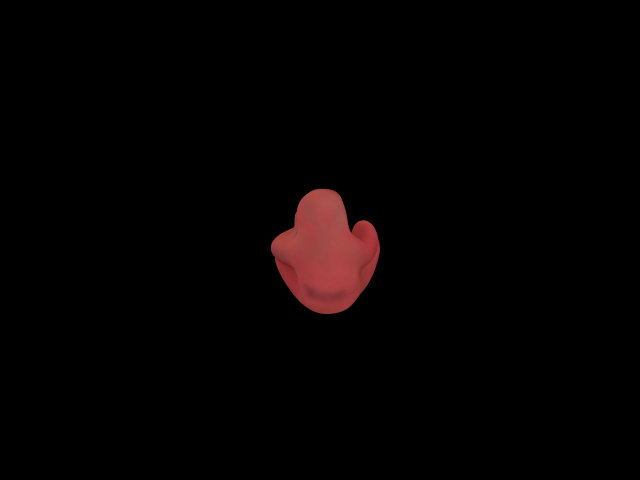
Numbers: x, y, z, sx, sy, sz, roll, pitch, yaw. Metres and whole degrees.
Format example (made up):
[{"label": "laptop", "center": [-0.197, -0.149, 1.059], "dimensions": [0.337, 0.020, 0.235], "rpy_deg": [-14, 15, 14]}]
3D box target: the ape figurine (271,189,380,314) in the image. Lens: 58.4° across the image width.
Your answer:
[{"label": "ape figurine", "center": [0.004, 0.001, 0.400], "dimensions": [0.077, 0.092, 0.076], "rpy_deg": [5, 51, 5]}]
